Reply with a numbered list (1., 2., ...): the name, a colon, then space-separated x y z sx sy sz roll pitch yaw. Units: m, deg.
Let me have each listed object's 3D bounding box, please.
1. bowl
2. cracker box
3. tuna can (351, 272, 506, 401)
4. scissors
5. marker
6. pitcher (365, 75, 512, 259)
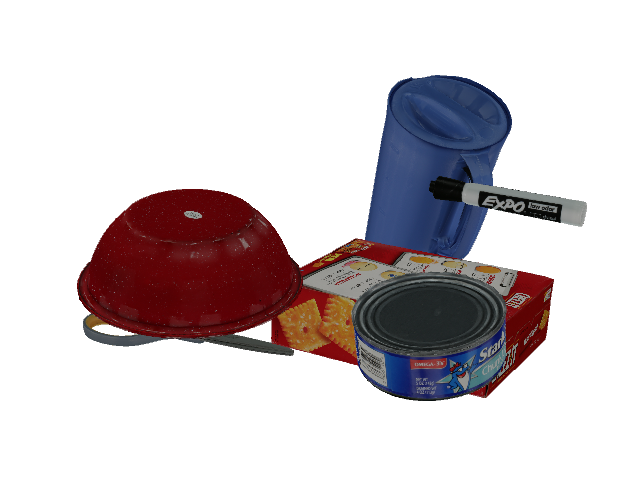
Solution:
1. bowl: -0.092 0.006 0.757 0.162 0.055 0.162 2 26 -1
2. cracker box: 0.086 0.066 0.987 0.214 0.072 0.163 12 20 28
3. tuna can: 0.061 0.053 0.598 0.086 0.034 0.086 -5 27 3
4. scissors: -0.127 0.078 1.037 0.201 0.016 0.096 2 32 -3
5. marker: 0.141 -0.031 0.814 0.121 0.020 0.020 12 5 23
6. pitcher: 0.122 -0.048 1.187 0.145 0.243 0.149 23 44 13
